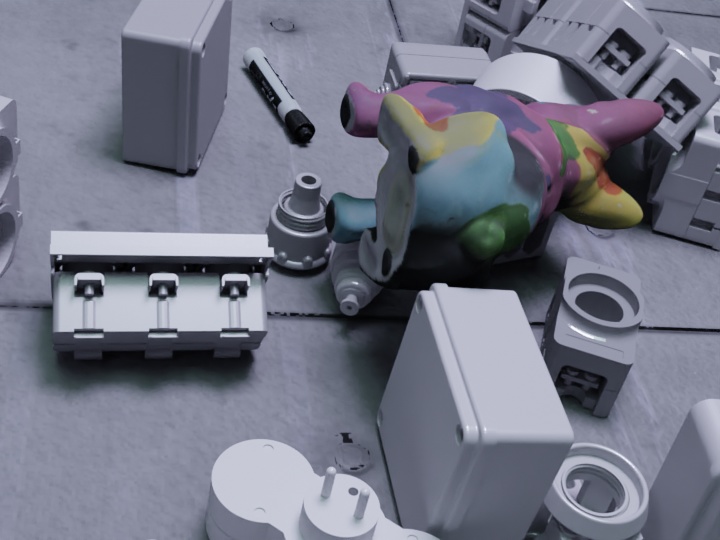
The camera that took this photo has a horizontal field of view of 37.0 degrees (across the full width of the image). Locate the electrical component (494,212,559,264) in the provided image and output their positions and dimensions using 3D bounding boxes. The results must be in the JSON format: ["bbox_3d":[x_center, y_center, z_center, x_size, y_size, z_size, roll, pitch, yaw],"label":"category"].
[{"bbox_3d":[0.091,-0.046,0.771,0.066,0.047,0.076,-10,45,-26],"label":"electrical component"}]

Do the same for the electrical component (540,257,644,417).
[{"bbox_3d":[0.145,0.038,0.679,0.050,0.055,0.089,17,39,5],"label":"electrical component"}]

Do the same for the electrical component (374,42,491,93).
[{"bbox_3d":[0.056,-0.145,0.868,0.096,0.061,0.061,1,41,-14],"label":"electrical component"}]

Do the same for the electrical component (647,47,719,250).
[{"bbox_3d":[0.269,-0.101,0.851,0.062,0.089,0.150,16,39,3],"label":"electrical component"}]

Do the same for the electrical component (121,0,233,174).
[{"bbox_3d":[-0.132,-0.145,0.780,0.056,0.108,0.108,10,39,1],"label":"electrical component"}]

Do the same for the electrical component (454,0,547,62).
[{"bbox_3d":[0.147,-0.249,0.948,0.089,0.150,0.062,-26,52,-38],"label":"electrical component"}]

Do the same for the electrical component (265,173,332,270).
[{"bbox_3d":[-0.038,-0.034,0.709,0.048,0.062,0.048,8,40,-6],"label":"electrical component"}]

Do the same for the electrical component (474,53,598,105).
[{"bbox_3d":[0.119,-0.099,0.799,0.108,0.108,0.060,27,47,16],"label":"electrical component"}]

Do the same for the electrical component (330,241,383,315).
[{"bbox_3d":[0.000,0.000,0.696,0.040,0.040,0.078,14,39,1],"label":"electrical component"}]

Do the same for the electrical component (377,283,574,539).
[{"bbox_3d":[0.055,0.082,0.561,0.056,0.108,0.108,3,40,-16],"label":"electrical component"}]

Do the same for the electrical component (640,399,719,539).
[{"bbox_3d":[0.193,0.126,0.541,0.078,0.113,0.057,7,37,-7],"label":"electrical component"}]

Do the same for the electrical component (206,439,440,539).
[{"bbox_3d":[-0.012,0.124,0.518,0.138,0.073,0.052,29,42,18],"label":"electrical component"}]

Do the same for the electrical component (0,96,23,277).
[{"bbox_3d":[-0.253,-0.014,0.592,0.060,0.105,0.186,17,39,5],"label":"electrical component"}]

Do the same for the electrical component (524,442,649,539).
[{"bbox_3d":[0.116,0.128,0.561,0.058,0.057,0.078,1,41,-14],"label":"electrical component"}]

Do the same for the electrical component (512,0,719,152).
[{"bbox_3d":[0.198,-0.163,0.840,0.105,0.060,0.186,37,9,-14],"label":"electrical component"}]

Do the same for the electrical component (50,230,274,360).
[{"bbox_3d":[-0.116,0.015,0.623,0.121,0.078,0.063,1,70,-15],"label":"electrical component"}]
